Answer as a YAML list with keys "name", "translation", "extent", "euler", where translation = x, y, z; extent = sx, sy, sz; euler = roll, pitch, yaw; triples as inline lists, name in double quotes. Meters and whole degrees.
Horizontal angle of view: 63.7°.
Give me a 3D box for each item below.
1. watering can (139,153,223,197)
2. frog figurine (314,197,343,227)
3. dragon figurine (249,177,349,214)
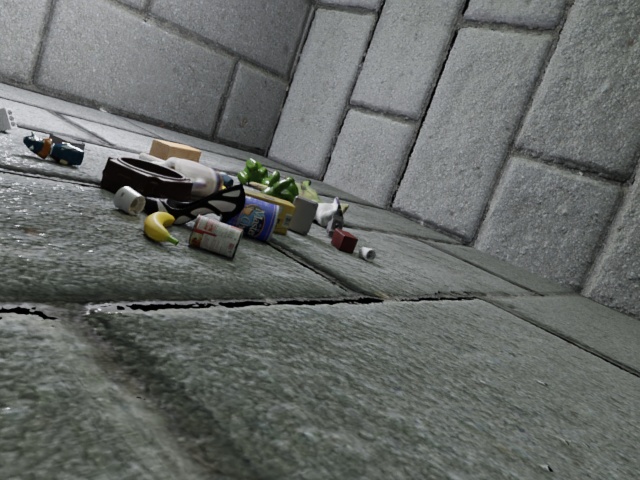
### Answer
- name: "watering can"
  translation: [-0.446, -0.214, 1.654]
  extent: [0.223, 0.103, 0.352]
  euler: [13, 13, -37]
- name: "frog figurine"
  translation: [0.006, -0.099, 1.973]
  extent: [0.159, 0.120, 0.140]
  euler: [-15, 37, 3]
- name: "dragon figurine"
  translation: [-0.069, -0.156, 2.103]
  extent: [0.410, 0.120, 0.247]
  euler: [3, 25, -30]
